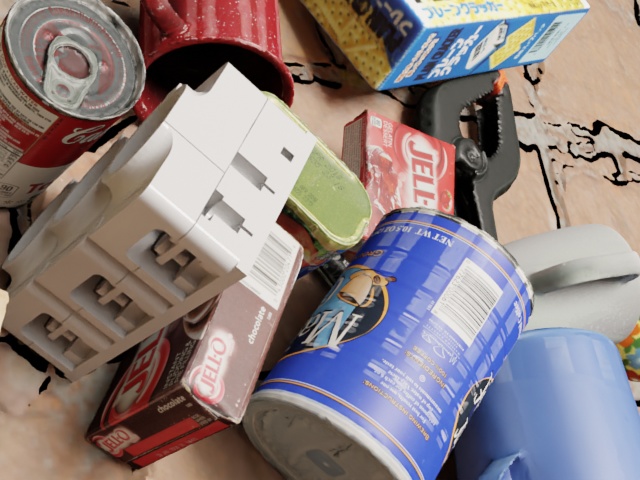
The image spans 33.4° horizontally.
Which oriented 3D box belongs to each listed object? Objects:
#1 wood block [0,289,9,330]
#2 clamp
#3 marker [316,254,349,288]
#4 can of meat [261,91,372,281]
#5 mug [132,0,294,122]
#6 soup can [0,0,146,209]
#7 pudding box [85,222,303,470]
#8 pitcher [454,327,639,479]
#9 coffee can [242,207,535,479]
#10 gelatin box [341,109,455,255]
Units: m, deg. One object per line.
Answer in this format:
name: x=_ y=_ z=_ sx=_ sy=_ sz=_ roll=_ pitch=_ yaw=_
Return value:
wood block: x=-0.232 y=0.035 z=0.380 sx=0.205 sy=0.091 sz=0.090 roll=26 pitch=52 yaw=-29
clamp: x=0.088 y=-0.054 z=0.750 sx=0.164 sy=0.036 sz=0.209 roll=36 pitch=51 yaw=-22
marker: x=-0.004 y=0.001 z=0.651 sx=0.121 sy=0.020 sz=0.020 roll=51 pitch=44 yaw=-6
can of meat: x=-0.033 y=-0.022 z=0.592 sx=0.102 sy=0.084 sz=0.057 roll=44 pitch=44 yaw=-15
mug: x=-0.068 y=-0.120 z=0.606 sx=0.117 sy=0.093 sz=0.081 roll=45 pitch=33 yaw=-51
soup can: x=-0.138 y=-0.065 z=0.510 sx=0.068 sy=0.102 sz=0.068 roll=20 pitch=55 yaw=-32
pudding box: x=-0.060 y=0.049 z=0.524 sx=0.039 sy=0.090 sz=0.113 roll=40 pitch=46 yaw=-19
pitcher: x=0.137 y=0.175 z=0.600 sx=0.145 sy=0.149 sz=0.243 roll=-4 pitch=62 yaw=-6
coffee can: x=0.038 y=0.066 z=0.571 sx=0.102 sy=0.103 sz=0.140 roll=45 pitch=59 yaw=-13
gelatin box: x=0.049 y=-0.028 z=0.667 sx=0.073 sy=0.030 sz=0.089 roll=19 pitch=64 yaw=-30
